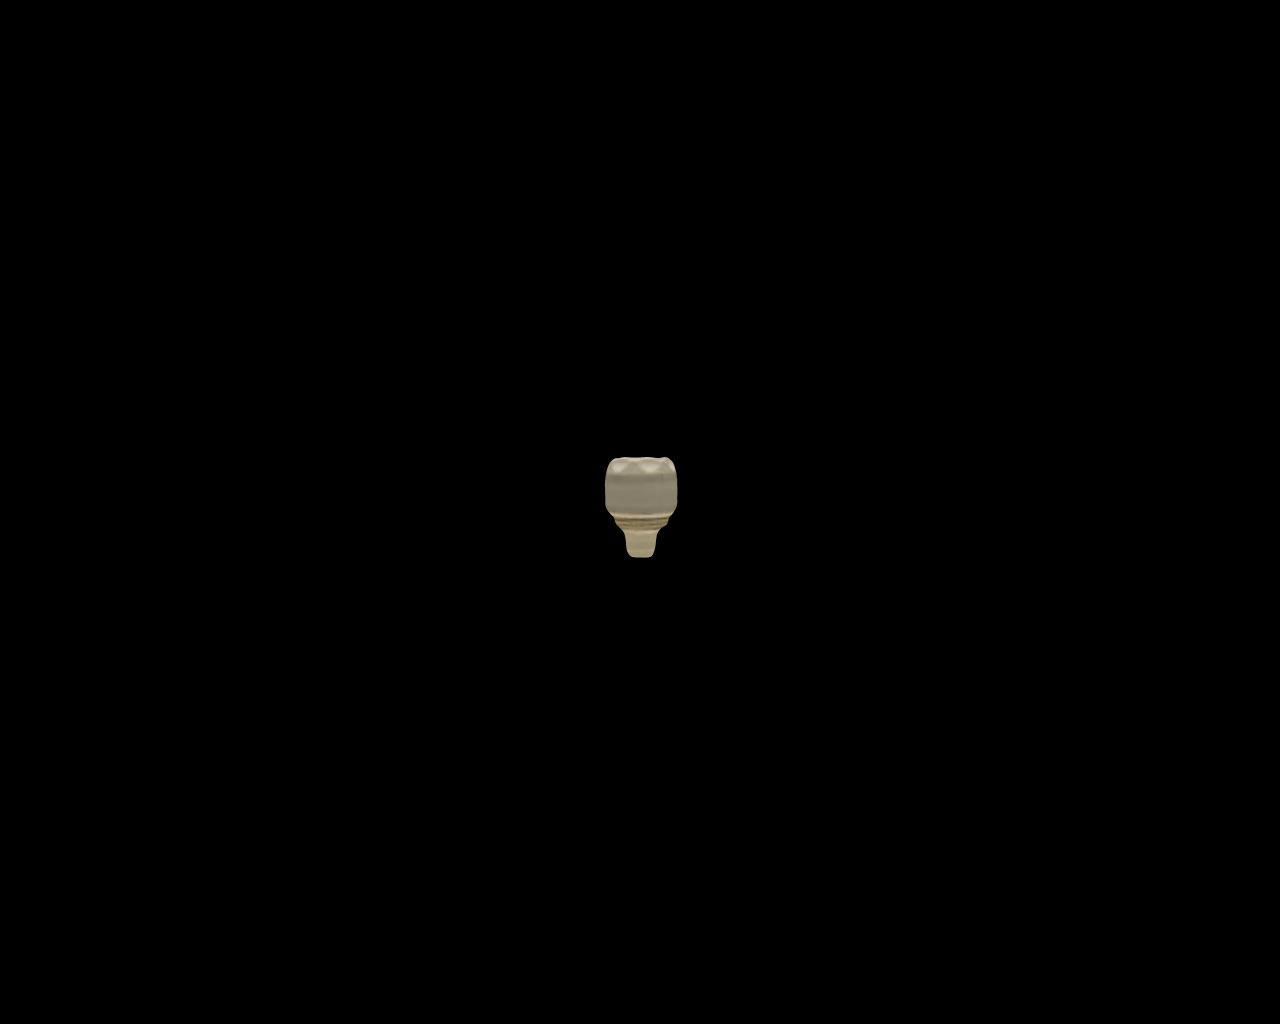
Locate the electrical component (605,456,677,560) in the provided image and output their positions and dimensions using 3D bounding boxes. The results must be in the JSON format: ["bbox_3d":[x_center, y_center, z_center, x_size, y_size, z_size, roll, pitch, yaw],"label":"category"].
[{"bbox_3d":[0.001,-0.003,0.650,0.043,0.062,0.043,0,4,0],"label":"electrical component"}]
